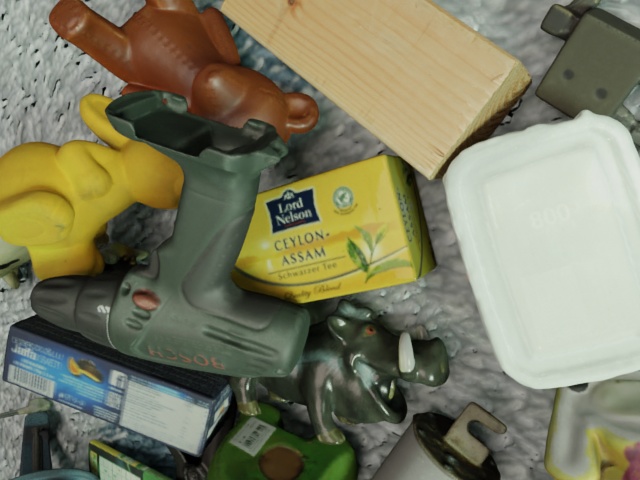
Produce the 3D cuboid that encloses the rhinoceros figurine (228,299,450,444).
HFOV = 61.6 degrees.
[{"bbox_3d":[0.013,0.105,0.453,0.191,0.073,0.112,0,85,28],"label":"rhinoceros figurine"}]

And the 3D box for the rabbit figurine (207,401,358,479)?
[{"bbox_3d":[-0.044,0.259,0.463,0.121,0.159,0.170,13,117,13],"label":"rabbit figurine"}]

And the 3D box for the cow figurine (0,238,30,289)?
[{"bbox_3d":[-0.350,-0.004,0.600,0.195,0.127,0.085,-30,83,11],"label":"cow figurine"}]

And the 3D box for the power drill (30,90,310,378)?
[{"bbox_3d":[-0.113,0.005,0.388,0.232,0.086,0.207,17,113,8],"label":"power drill"}]

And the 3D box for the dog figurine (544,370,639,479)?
[{"bbox_3d":[0.215,0.214,0.349,0.109,0.191,0.219,-7,127,23],"label":"dog figurine"}]

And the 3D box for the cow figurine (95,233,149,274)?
[{"bbox_3d":[-0.201,0.062,0.550,0.098,0.068,0.167,-13,93,21],"label":"cow figurine"}]

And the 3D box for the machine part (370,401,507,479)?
[{"bbox_3d":[0.065,0.225,0.431,0.079,0.079,0.243,35,110,19],"label":"machine part"}]

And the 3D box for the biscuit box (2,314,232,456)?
[{"bbox_3d":[-0.182,0.123,0.489,0.203,0.063,0.059,17,103,10],"label":"biscuit box"}]

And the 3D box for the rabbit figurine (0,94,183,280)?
[{"bbox_3d":[-0.191,-0.053,0.499,0.173,0.121,0.162,-15,50,-4],"label":"rabbit figurine"}]

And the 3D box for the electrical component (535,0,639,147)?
[{"bbox_3d":[0.192,-0.118,0.353,0.102,0.045,0.078,34,137,22],"label":"electrical component"}]

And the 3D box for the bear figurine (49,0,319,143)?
[{"bbox_3d":[-0.105,-0.138,0.443,0.120,0.131,0.196,-44,62,-2],"label":"bear figurine"}]

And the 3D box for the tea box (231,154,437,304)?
[{"bbox_3d":[-0.001,-0.001,0.445,0.170,0.068,0.098,-16,89,28],"label":"tea box"}]

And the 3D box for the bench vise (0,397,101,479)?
[{"bbox_3d":[-0.317,0.299,0.602,0.241,0.129,0.223,63,143,39],"label":"bench vise"}]
